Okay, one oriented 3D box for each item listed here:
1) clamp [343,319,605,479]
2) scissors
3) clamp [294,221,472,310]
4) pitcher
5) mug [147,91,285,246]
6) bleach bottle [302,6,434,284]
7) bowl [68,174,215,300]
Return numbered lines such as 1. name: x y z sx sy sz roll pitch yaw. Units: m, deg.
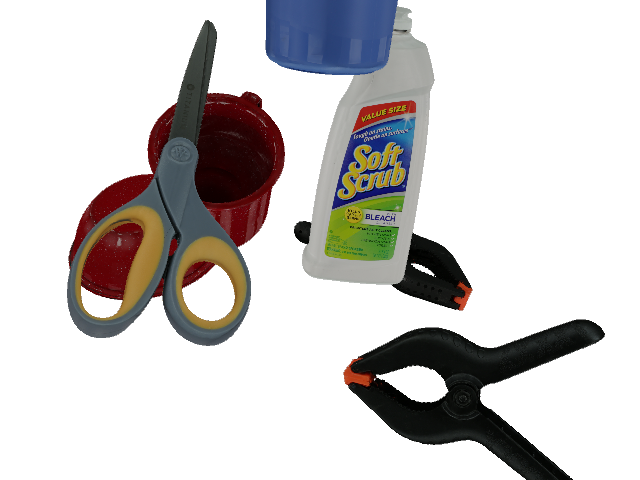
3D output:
1. clamp: 0.102 0.112 0.713 0.172 0.120 0.039 0 -1 15
2. scissors: -0.058 -0.028 0.550 0.096 0.201 0.016 26 -33 0
3. clamp: 0.082 0.014 1.246 0.164 0.036 0.210 -22 52 -39
4. pitcher: 0.020 -0.263 0.882 0.145 0.243 0.149 8 19 9
5. mug: -0.071 -0.054 0.763 0.093 0.117 0.081 20 -27 3
6. bleach bottle: 0.045 -0.087 0.974 0.102 0.251 0.068 5 22 -1
7. bowl: -0.172 -0.016 1.036 0.162 0.055 0.162 -6 40 5
